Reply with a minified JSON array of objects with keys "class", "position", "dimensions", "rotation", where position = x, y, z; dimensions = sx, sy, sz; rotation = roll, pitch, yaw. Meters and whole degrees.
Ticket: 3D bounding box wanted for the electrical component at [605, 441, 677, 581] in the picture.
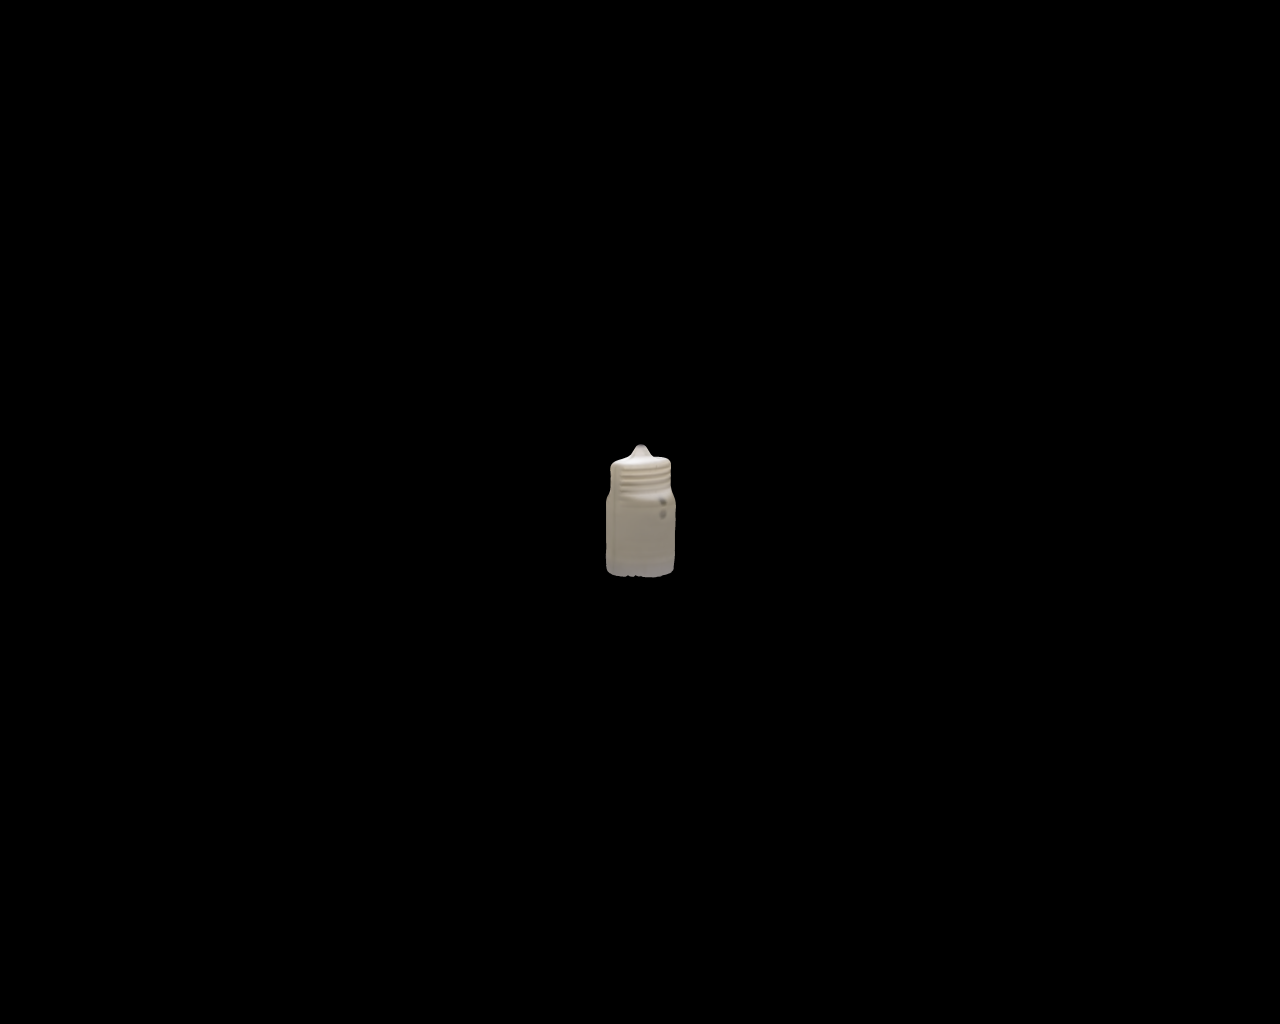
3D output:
[{"class":"electrical component","position":[0.001,-0.003,0.650],"dimensions":[0.043,0.080,0.043],"rotation":[0,11,0]}]
